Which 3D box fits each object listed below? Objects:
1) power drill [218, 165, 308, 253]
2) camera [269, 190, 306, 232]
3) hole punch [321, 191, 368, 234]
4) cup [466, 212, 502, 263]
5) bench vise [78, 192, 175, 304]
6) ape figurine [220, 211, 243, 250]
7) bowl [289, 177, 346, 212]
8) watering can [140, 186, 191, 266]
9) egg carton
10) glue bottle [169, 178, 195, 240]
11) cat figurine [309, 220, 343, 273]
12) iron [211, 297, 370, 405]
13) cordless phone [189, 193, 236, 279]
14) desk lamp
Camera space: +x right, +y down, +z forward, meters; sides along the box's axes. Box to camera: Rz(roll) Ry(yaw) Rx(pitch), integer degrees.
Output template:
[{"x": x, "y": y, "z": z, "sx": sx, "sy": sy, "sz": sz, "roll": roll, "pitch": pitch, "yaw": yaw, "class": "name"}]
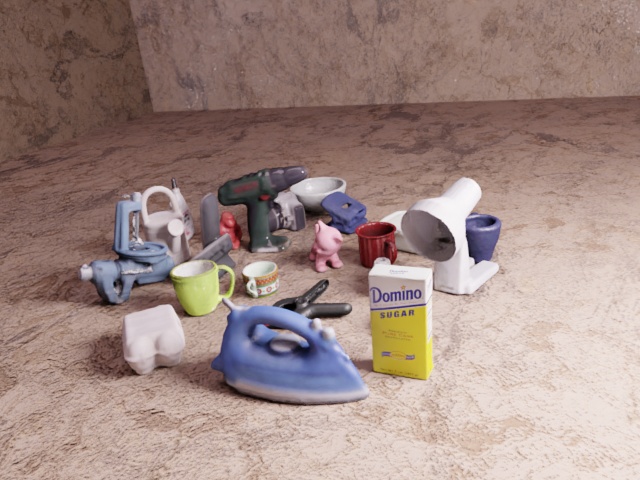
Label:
[{"x": -0.131, "y": -0.077, "z": 1.413, "sx": 0.229, "sy": 0.209, "sz": 0.075, "roll": -3, "pitch": 23, "yaw": 9, "class": "power drill"}, {"x": -0.129, "y": -0.075, "z": 1.547, "sx": 0.137, "sy": 0.101, "sz": 0.142, "roll": -22, "pitch": 27, "yaw": -33, "class": "camera"}, {"x": 0.066, "y": -0.076, "z": 1.508, "sx": 0.100, "sy": 0.091, "sz": 0.109, "roll": 8, "pitch": 27, "yaw": 30, "class": "hole punch"}, {"x": 0.346, "y": -0.004, "z": 1.256, "sx": 0.091, "sy": 0.095, "sz": 0.117, "roll": -5, "pitch": 23, "yaw": 5, "class": "cup"}, {"x": -0.422, "y": 0.018, "z": 1.251, "sx": 0.121, "sy": 0.220, "sz": 0.208, "roll": 5, "pitch": 26, "yaw": 27, "class": "bench vise"}, {"x": -0.236, "y": -0.029, "z": 1.478, "sx": 0.075, "sy": 0.092, "sz": 0.078, "roll": 13, "pitch": 30, "yaw": 39, "class": "ape figurine"}, {"x": -0.003, "y": -0.125, "z": 1.665, "sx": 0.167, "sy": 0.075, "sz": 0.167, "roll": -5, "pitch": 23, "yaw": 3, "class": "bowl"}, {"x": -0.378, "y": -0.037, "z": 1.403, "sx": 0.172, "sy": 0.194, "sz": 0.101, "roll": 9, "pitch": 27, "yaw": 32, "class": "watering can"}, {"x": -0.301, "y": 0.176, "z": 1.036, "sx": 0.107, "sy": 0.069, "sz": 0.150, "roll": -14, "pitch": 24, "yaw": -17, "class": "egg carton"}, {"x": -0.379, "y": -0.084, "z": 1.541, "sx": 0.037, "sy": 0.173, "sz": 0.078, "roll": -2, "pitch": 23, "yaw": 10, "class": "glue bottle"}, {"x": 0.012, "y": 0.005, "z": 1.297, "sx": 0.067, "sy": 0.118, "sz": 0.127, "roll": -12, "pitch": 23, "yaw": -13, "class": "cat figurine"}, {"x": -0.048, "y": 0.165, "z": 0.900, "sx": 0.257, "sy": 0.141, "sz": 0.119, "roll": 4, "pitch": 25, "yaw": 25, "class": "iron"}, {"x": -0.266, "y": -0.003, "z": 1.304, "sx": 0.094, "sy": 0.185, "sz": 0.148, "roll": 2, "pitch": 24, "yaw": 19, "class": "cordless phone"}, {"x": 0.258, "y": -0.003, "z": 1.124, "sx": 0.117, "sy": 0.214, "sz": 0.204, "roll": 14, "pitch": 30, "yaw": 40, "class": "desk lamp"}]
